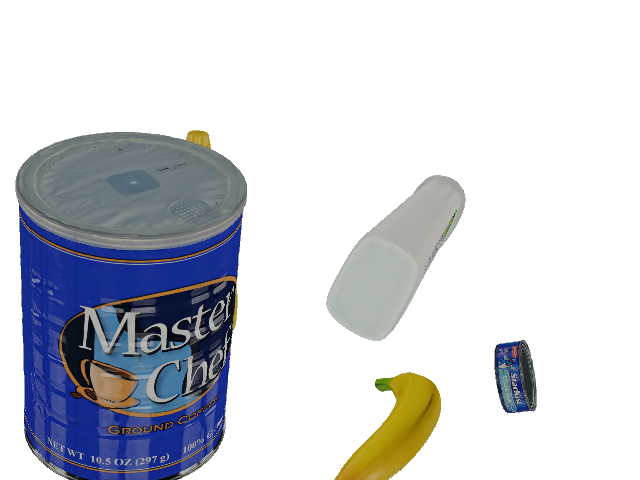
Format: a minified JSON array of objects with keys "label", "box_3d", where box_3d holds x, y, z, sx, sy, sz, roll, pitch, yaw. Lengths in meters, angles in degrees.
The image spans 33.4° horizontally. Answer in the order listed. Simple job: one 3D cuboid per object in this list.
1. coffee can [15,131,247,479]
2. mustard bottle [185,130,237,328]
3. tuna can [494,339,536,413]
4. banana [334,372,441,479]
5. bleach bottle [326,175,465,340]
[{"label":"coffee can","box_3d":[-0.092,0.032,0.513,0.102,0.140,0.103,6,30,-3]},{"label":"mustard bottle","box_3d":[-0.112,-0.002,0.948,0.058,0.192,0.096,19,22,38]},{"label":"tuna can","box_3d":[0.235,0.164,1.285,0.034,0.086,0.086,-10,-3,19]},{"label":"banana","box_3d":[0.062,0.152,0.867,0.070,0.037,0.197,-31,6,21]},{"label":"bleach bottle","box_3d":[0.089,0.001,1.042,0.068,0.103,0.250,31,28,8]}]
